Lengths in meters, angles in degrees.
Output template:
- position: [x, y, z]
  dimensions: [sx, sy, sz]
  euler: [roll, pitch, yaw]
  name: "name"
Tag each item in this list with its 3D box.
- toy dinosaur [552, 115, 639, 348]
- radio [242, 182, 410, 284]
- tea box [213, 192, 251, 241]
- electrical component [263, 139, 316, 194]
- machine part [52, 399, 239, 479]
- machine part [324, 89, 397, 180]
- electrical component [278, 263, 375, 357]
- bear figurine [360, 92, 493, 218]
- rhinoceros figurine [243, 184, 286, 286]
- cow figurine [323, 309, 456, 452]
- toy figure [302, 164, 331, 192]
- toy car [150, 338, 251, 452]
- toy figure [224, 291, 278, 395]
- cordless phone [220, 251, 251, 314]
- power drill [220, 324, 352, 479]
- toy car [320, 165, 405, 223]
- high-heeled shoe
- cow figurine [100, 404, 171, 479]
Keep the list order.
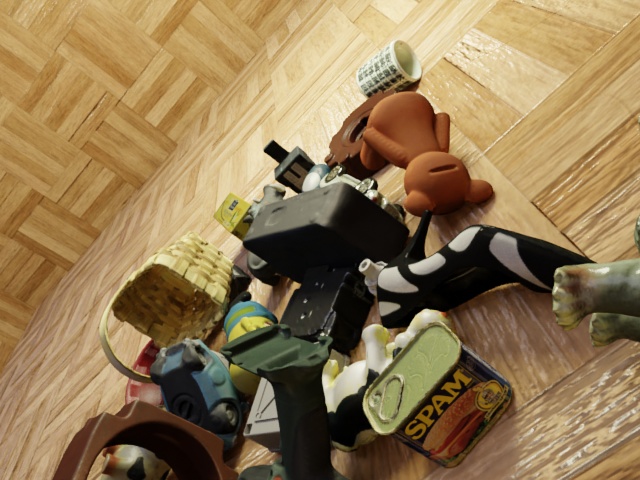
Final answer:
- position: [0.277, 0.001, 0.320]
  dimensions: [0.192, 0.131, 0.405]
  euler: [11, 57, 43]
  name: "toy dinosaur"
- position: [-0.002, -0.002, 0.752]
  dimensions: [0.230, 0.131, 0.073]
  euler: [-13, 47, 53]
  name: "radio"
- position: [-0.141, -0.031, 1.060]
  dimensions: [0.068, 0.098, 0.170]
  euler: [-54, 27, -4]
  name: "tea box"
- position: [-0.054, -0.142, 1.033]
  dimensions: [0.075, 0.119, 0.048]
  euler: [-41, 28, 16]
  name: "electrical component"
- position: [-0.201, 0.304, 0.607]
  dimensions: [0.087, 0.201, 0.201]
  euler: [-37, 30, 33]
  name: "machine part"
- position: [0.085, -0.180, 0.927]
  dimensions: [0.179, 0.056, 0.179]
  euler: [-38, 28, 25]
  name: "machine part"
- position: [0.004, 0.093, 0.708]
  dimensions: [0.134, 0.058, 0.115]
  euler: [-15, 42, 51]
  name: "electrical component"
- position: [0.133, -0.096, 0.702]
  dimensions: [0.120, 0.131, 0.196]
  euler: [-19, 61, -5]
  name: "bear figurine"
- position: [-0.085, -0.012, 0.928]
  dimensions: [0.073, 0.112, 0.190]
  euler: [-32, 40, 41]
  name: "rhinoceros figurine"
- position: [0.067, 0.139, 0.531]
  dimensions: [0.167, 0.068, 0.098]
  euler: [-41, 33, 30]
  name: "cow figurine"
- position: [-0.009, -0.062, 0.926]
  dimensions: [0.064, 0.058, 0.154]
  euler: [-45, 26, 51]
  name: "toy figure"
- position: [-0.162, 0.214, 0.758]
  dimensions: [0.109, 0.161, 0.103]
  euler: [-27, -7, 23]
  name: "toy car"
- position: [-0.096, 0.148, 0.778]
  dimensions: [0.089, 0.082, 0.180]
  euler: [-60, 29, 10]
  name: "toy figure"
- position: [-0.231, 0.111, 1.016]
  dimensions: [0.147, 0.088, 0.184]
  euler: [36, 98, 35]
  name: "cordless phone"
- position: [-0.033, 0.189, 0.507]
  dimensions: [0.232, 0.086, 0.207]
  euler: [0, 99, 51]
  name: "power drill"
- position: [0.058, -0.060, 0.795]
  dimensions: [0.056, 0.073, 0.202]
  euler: [-48, 25, 0]
  name: "toy car"
- position: [0.148, 0.056, 0.516]
  dimensions: [0.249, 0.086, 0.145]
  euler: [25, 102, 54]
  name: "high-heeled shoe"
- position: [-0.254, 0.333, 0.778]
  dimensions: [0.086, 0.127, 0.194]
  euler: [23, 91, 64]
  name: "cow figurine"
